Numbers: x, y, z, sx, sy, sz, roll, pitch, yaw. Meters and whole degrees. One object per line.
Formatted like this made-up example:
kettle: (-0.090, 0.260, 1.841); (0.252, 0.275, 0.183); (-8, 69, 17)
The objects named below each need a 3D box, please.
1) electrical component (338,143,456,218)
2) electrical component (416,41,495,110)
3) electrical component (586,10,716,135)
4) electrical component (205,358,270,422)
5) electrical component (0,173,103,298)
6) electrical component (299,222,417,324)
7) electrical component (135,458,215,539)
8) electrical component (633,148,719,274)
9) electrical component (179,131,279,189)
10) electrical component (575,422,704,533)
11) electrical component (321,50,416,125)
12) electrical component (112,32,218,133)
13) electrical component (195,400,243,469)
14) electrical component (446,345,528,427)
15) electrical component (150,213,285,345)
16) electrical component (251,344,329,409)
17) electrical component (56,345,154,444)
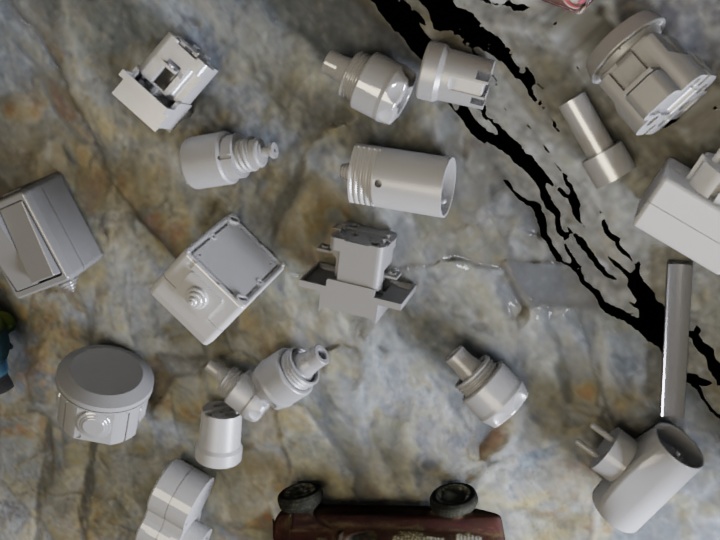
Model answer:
electrical component: (0.024, -0.065, 0.768); (0.081, 0.043, 0.043); (10, 115, 16)
electrical component: (0.065, -0.130, 0.728); (0.046, 0.040, 0.040); (15, 117, 7)
electrical component: (0.179, -0.123, 0.671); (0.058, 0.078, 0.057); (-45, 74, 29)
electrical component: (-0.101, 0.096, 0.890); (0.061, 0.035, 0.035); (37, 120, 4)
electrical component: (-0.264, -0.021, 0.883); (0.062, 0.061, 0.096); (-18, 105, 26)
electrical component: (0.000, 0.000, 0.806); (0.081, 0.042, 0.063); (13, 115, 14)
electrical component: (-0.157, 0.239, 0.962); (0.074, 0.052, 0.138); (27, 119, 7)
electrical component: (0.227, -0.050, 0.697); (0.066, 0.047, 0.076); (31, 120, 5)
electrical component: (-0.099, -0.084, 0.807); (0.078, 0.040, 0.040); (-6, 110, 22)
electrical component: (0.197, 0.143, 0.794); (0.079, 0.044, 0.077); (36, 120, 3)
electrical component: (0.004, -0.132, 0.747); (0.062, 0.043, 0.043); (28, 119, 8)
electrical component: (-0.139, -0.137, 0.784); (0.042, 0.081, 0.063); (43, 97, -2)
electrical component: (-0.119, 0.139, 0.913); (0.040, 0.040, 0.046); (12, 110, 15)
electrical component: (0.092, 0.084, 0.808); (0.062, 0.043, 0.043); (45, 120, -1)
electrical component: (-0.113, 0.011, 0.821); (0.062, 0.096, 0.061); (45, 120, -3)
electrical component: (-0.053, 0.081, 0.860); (0.062, 0.043, 0.043); (-34, 98, 27)
electrical component: (-0.218, 0.105, 0.912); (0.080, 0.080, 0.051); (23, 123, 10)
